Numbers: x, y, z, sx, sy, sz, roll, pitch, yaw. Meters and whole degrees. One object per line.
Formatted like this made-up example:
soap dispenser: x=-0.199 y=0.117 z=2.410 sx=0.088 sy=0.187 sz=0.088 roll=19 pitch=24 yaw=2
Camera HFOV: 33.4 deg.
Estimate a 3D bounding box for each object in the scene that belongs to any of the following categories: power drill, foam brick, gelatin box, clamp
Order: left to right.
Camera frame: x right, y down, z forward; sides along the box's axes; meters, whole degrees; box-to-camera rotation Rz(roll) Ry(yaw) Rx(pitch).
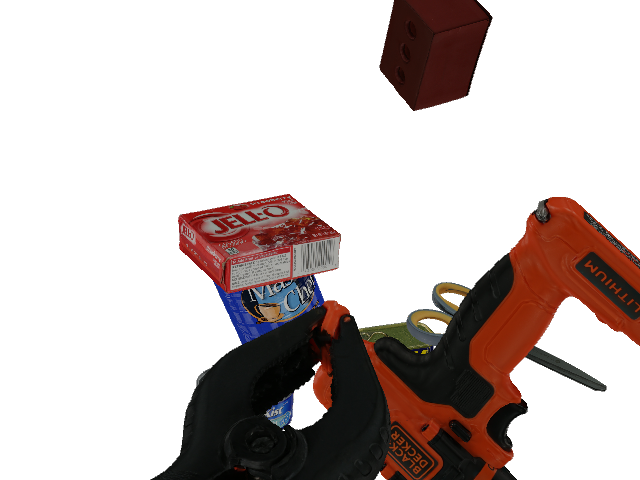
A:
gelatin box: x=-0.042 y=0.000 z=0.723 sx=0.089 sy=0.030 sz=0.073 roll=-12 pitch=30 yaw=-28
clamp: x=-0.014 y=0.092 z=0.387 sx=0.120 sy=0.039 sz=0.171 roll=25 pitch=49 yaw=18
foam brick: x=0.082 y=-0.143 z=0.778 sx=0.051 sy=0.053 sz=0.078 roll=-21 pitch=-33 yaw=-23
power drill: x=0.115 y=0.084 z=0.589 sx=0.184 sy=0.188 sz=0.057 roll=43 pitch=15 yaw=1

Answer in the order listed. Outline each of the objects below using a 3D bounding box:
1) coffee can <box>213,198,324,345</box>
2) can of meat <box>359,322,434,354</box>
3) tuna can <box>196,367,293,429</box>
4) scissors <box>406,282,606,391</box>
coffee can: x=-0.058 y=0.042 z=1.125 sx=0.103 sy=0.140 sz=0.103 roll=-16 pitch=29 yaw=9
can of meat: x=0.090 y=0.155 z=1.336 sx=0.102 sy=0.084 sz=0.057 roll=-6 pitch=27 yaw=-21
tuna can: x=-0.066 y=0.139 z=0.930 sx=0.086 sy=0.034 sz=0.086 roll=3 pitch=17 yaw=-1
scissors: x=0.160 y=0.099 z=0.993 sx=0.096 sy=0.016 sz=0.202 roll=-21 pitch=39 yaw=-25
